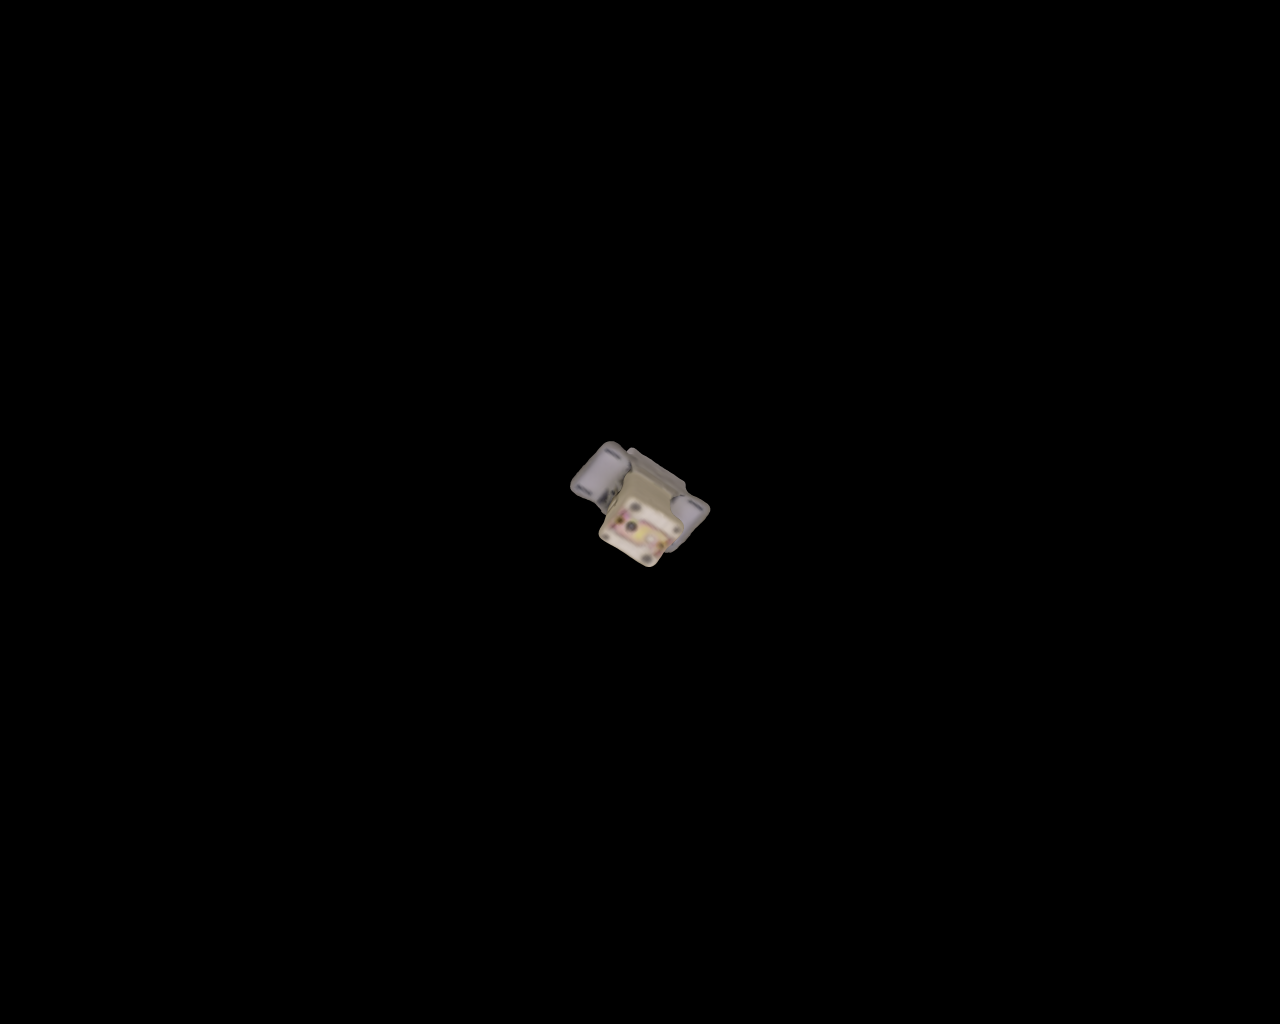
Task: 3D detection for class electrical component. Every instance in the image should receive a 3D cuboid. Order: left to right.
[{"bbox_3d":[0.001,-0.003,0.650,0.081,0.042,0.064,32,26,-18],"label":"electrical component"}]
